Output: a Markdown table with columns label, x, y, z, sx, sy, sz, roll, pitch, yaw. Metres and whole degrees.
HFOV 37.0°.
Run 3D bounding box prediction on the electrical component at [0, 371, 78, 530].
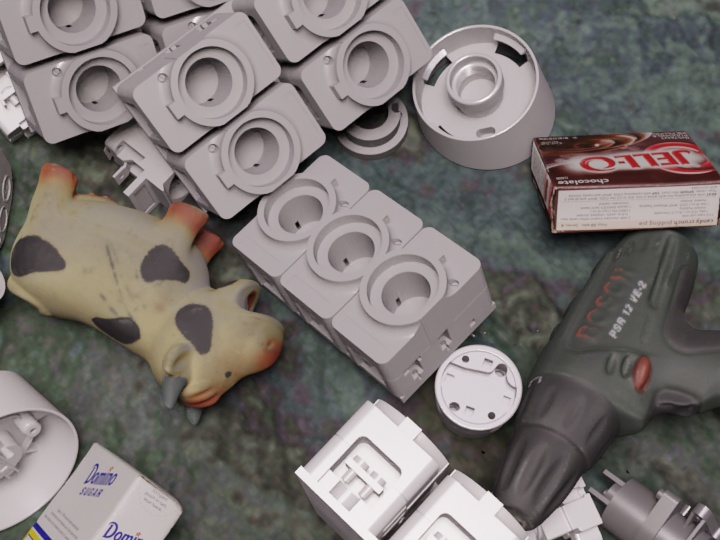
| label | x | y | z | sx | sy | sz | roll | pitch | yaw |
| --- | --- | --- | --- | --- | --- | --- | --- | --- | --- |
| electrical component | -0.233 | 0.114 | 0.674 | 0.099 | 0.099 | 0.064 | -43 | 69 | -12 |

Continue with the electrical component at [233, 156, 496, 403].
| label | x | y | z | sx | sy | sz | roll | pitch | yaw |
| --- | --- | --- | --- | --- | --- | --- | --- | --- | --- |
| electrical component | 0.000 | 0.000 | 0.700 | 0.089 | 0.061 | 0.150 | -45 | 57 | -13 |

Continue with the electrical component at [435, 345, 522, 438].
| label | x | y | z | sx | sy | sz | roll | pitch | yaw |
| --- | --- | --- | --- | --- | --- | --- | --- | --- | --- |
| electrical component | 0.076 | 0.081 | 0.702 | 0.055 | 0.047 | 0.055 | 0 | 71 | 1 |

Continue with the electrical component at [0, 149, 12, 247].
| label | x | y | z | sx | sy | sz | roll | pitch | yaw |
| --- | --- | --- | --- | --- | --- | --- | --- | --- | --- |
| electrical component | -0.274 | -0.049 | 0.738 | 0.051 | 0.080 | 0.080 | 6 | 71 | -3 |

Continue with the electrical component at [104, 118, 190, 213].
| label | x | y | z | sx | sy | sz | roll | pitch | yaw |
| --- | --- | --- | --- | --- | --- | --- | --- | --- | --- |
| electrical component | -0.143 | -0.081 | 0.765 | 0.064 | 0.042 | 0.081 | 38 | 76 | 14 |

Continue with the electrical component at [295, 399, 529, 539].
| label | x | y | z | sx | sy | sz | roll | pitch | yaw |
| --- | --- | --- | --- | --- | --- | --- | --- | --- | --- |
| electrical component | 0.029 | 0.142 | 0.609 | 0.105 | 0.186 | 0.060 | 41 | 77 | 14 |

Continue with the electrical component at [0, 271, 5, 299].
| label | x | y | z | sx | sy | sz | roll | pitch | yaw |
| --- | --- | --- | --- | --- | --- | --- | --- | --- | --- |
| electrical component | -0.276 | 0.028 | 0.720 | 0.081 | 0.043 | 0.043 | -42 | 70 | 33 |

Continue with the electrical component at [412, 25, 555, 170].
| label | x | y | z | sx | sy | sz | roll | pitch | yaw |
| --- | --- | --- | --- | --- | --- | --- | --- | --- | --- |
| electrical component | 0.088 | -0.125 | 0.777 | 0.099 | 0.064 | 0.099 | -4 | 72 | 14 |

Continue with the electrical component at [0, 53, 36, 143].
| label | x | y | z | sx | sy | sz | roll | pitch | yaw |
| --- | --- | --- | --- | --- | --- | --- | --- | --- | --- |
| electrical component | -0.224 | -0.152 | 0.778 | 0.121 | 0.079 | 0.063 | -40 | 97 | -12 |

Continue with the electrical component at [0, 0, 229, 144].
| label | x | y | z | sx | sy | sz | roll | pitch | yaw |
| --- | --- | --- | --- | --- | --- | --- | --- | --- | --- |
| electrical component | -0.148 | -0.169 | 0.734 | 0.186 | 0.105 | 0.060 | -25 | 30 | -21 |

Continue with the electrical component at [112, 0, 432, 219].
| label | x | y | z | sx | sy | sz | roll | pitch | yaw |
| --- | --- | --- | --- | --- | --- | --- | --- | --- | --- |
| electrical component | -0.054 | -0.132 | 0.718 | 0.186 | 0.060 | 0.105 | -40 | 115 | -12 |

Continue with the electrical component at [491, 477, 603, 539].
| label | x | y | z | sx | sy | sz | roll | pitch | yaw |
| --- | --- | --- | --- | --- | --- | --- | --- | --- | --- |
| electrical component | 0.114 | 0.152 | 0.679 | 0.055 | 0.048 | 0.066 | -19 | 72 | -13 |
